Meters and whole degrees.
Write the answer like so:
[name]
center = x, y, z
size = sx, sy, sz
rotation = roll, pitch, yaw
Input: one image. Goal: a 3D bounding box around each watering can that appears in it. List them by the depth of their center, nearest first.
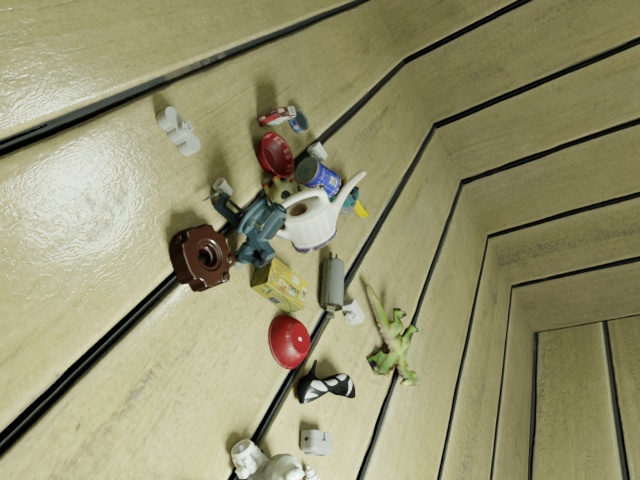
[watering can]
center = 0.005, -0.082, 1.639
size = 0.106, 0.348, 0.219
rotation = -121, -170, -46

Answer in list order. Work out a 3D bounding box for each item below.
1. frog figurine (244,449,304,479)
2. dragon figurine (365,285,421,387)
[frog figurine]
center = -0.091, 0.571, 1.235
size = 0.138, 0.158, 0.123
rotation = -20, 92, -59
[dragon figurine]
center = 0.249, 0.384, 1.911
size = 0.406, 0.120, 0.248
rotation = 48, 46, -15
